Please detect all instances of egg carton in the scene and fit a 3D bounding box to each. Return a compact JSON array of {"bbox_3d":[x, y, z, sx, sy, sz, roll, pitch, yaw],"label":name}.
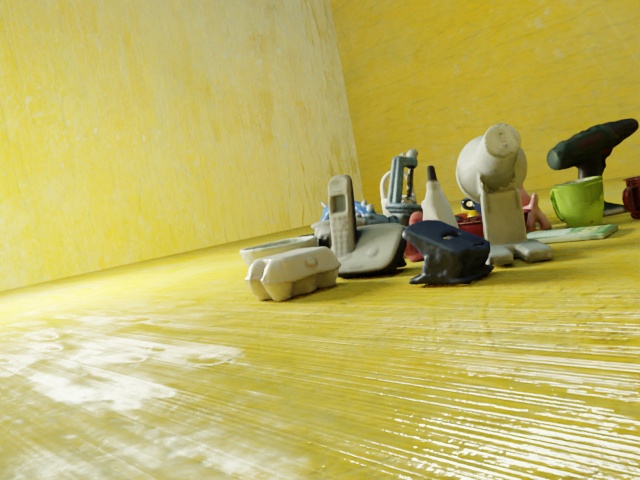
[{"bbox_3d":[-0.043,0.055,0.955,0.151,0.069,0.107,-13,5,-40],"label":"egg carton"}]

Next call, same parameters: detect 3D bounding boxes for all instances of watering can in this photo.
[{"bbox_3d":[0.220,-0.101,1.613,0.101,0.194,0.172,-12,4,-20],"label":"watering can"}]

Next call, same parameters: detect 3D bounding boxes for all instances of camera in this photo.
[{"bbox_3d":[0.012,0.005,1.307,0.136,0.101,0.144,-7,5,34],"label":"camera"}]

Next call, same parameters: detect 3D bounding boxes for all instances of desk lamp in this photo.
[{"bbox_3d":[0.296,-0.077,0.932,0.118,0.213,0.203,-10,4,7],"label":"desk lamp"}]

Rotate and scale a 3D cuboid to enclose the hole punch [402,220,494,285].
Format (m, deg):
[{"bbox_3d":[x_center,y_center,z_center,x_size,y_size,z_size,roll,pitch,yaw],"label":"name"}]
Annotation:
[{"bbox_3d":[0.185,0.013,0.818,0.100,0.091,0.109,-6,6,43],"label":"hole punch"}]

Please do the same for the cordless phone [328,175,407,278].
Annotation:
[{"bbox_3d":[0.074,-0.029,1.014,0.147,0.185,0.094,-7,5,36],"label":"cordless phone"}]

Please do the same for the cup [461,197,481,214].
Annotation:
[{"bbox_3d":[0.404,-0.067,1.378,0.117,0.095,0.092,-9,4,12],"label":"cup"}]

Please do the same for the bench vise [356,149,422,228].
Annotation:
[{"bbox_3d":[0.167,-0.076,1.201,0.208,0.220,0.121,-13,5,-37],"label":"bench vise"}]

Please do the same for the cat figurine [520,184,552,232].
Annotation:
[{"bbox_3d":[0.439,-0.075,1.246,0.067,0.118,0.127,-11,4,-10],"label":"cat figurine"}]

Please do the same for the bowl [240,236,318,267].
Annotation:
[{"bbox_3d":[-0.081,0.041,1.208,0.167,0.075,0.167,-10,4,1],"label":"bowl"}]

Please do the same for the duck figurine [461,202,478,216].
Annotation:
[{"bbox_3d":[0.410,-0.069,1.466,0.104,0.086,0.078,-8,5,28],"label":"duck figurine"}]

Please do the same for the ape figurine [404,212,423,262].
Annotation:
[{"bbox_3d":[0.192,-0.009,1.105,0.077,0.092,0.076,-9,4,17],"label":"ape figurine"}]

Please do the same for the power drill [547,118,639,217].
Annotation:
[{"bbox_3d":[0.633,-0.160,1.304,0.230,0.208,0.075,-11,4,-12],"label":"power drill"}]

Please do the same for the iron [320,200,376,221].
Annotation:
[{"bbox_3d":[0.090,-0.045,1.524,0.119,0.141,0.257,-14,5,-41],"label":"iron"}]

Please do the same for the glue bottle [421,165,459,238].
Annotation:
[{"bbox_3d":[0.209,-0.047,1.018,0.037,0.173,0.078,-12,5,-26],"label":"glue bottle"}]
